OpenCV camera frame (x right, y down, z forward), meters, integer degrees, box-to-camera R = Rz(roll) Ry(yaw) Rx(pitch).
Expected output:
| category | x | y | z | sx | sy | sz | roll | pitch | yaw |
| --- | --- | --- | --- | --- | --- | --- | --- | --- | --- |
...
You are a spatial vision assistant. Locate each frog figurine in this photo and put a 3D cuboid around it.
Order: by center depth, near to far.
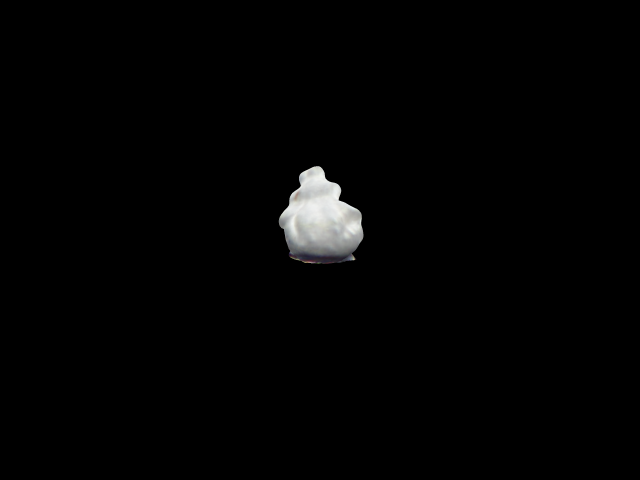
| category | x | y | z | sx | sy | sz | roll | pitch | yaw |
| --- | --- | --- | --- | --- | --- | --- | --- | --- | --- |
| frog figurine | 0.003 | -0.043 | 0.850 | 0.137 | 0.159 | 0.123 | 1 | 4 | 20 |
